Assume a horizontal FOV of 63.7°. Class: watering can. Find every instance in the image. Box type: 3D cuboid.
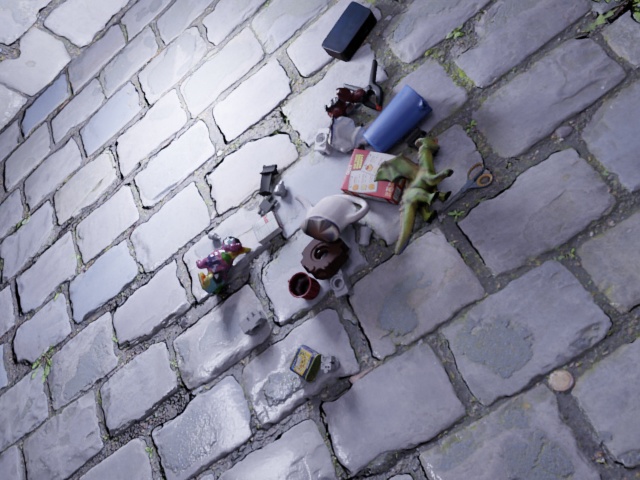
[{"bbox_3d":[0.006,-0.094,1.859,0.348,0.102,0.229,6,40,34],"label":"watering can"}]

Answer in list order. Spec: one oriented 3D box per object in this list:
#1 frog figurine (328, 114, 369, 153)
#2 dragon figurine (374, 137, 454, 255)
[{"bbox_3d":[0.112,-0.398,1.953,0.159,0.120,0.140,8,64,-5],"label":"frog figurine"},{"bbox_3d":[0.290,-0.173,1.712,0.245,0.120,0.412,35,84,26],"label":"dragon figurine"}]
